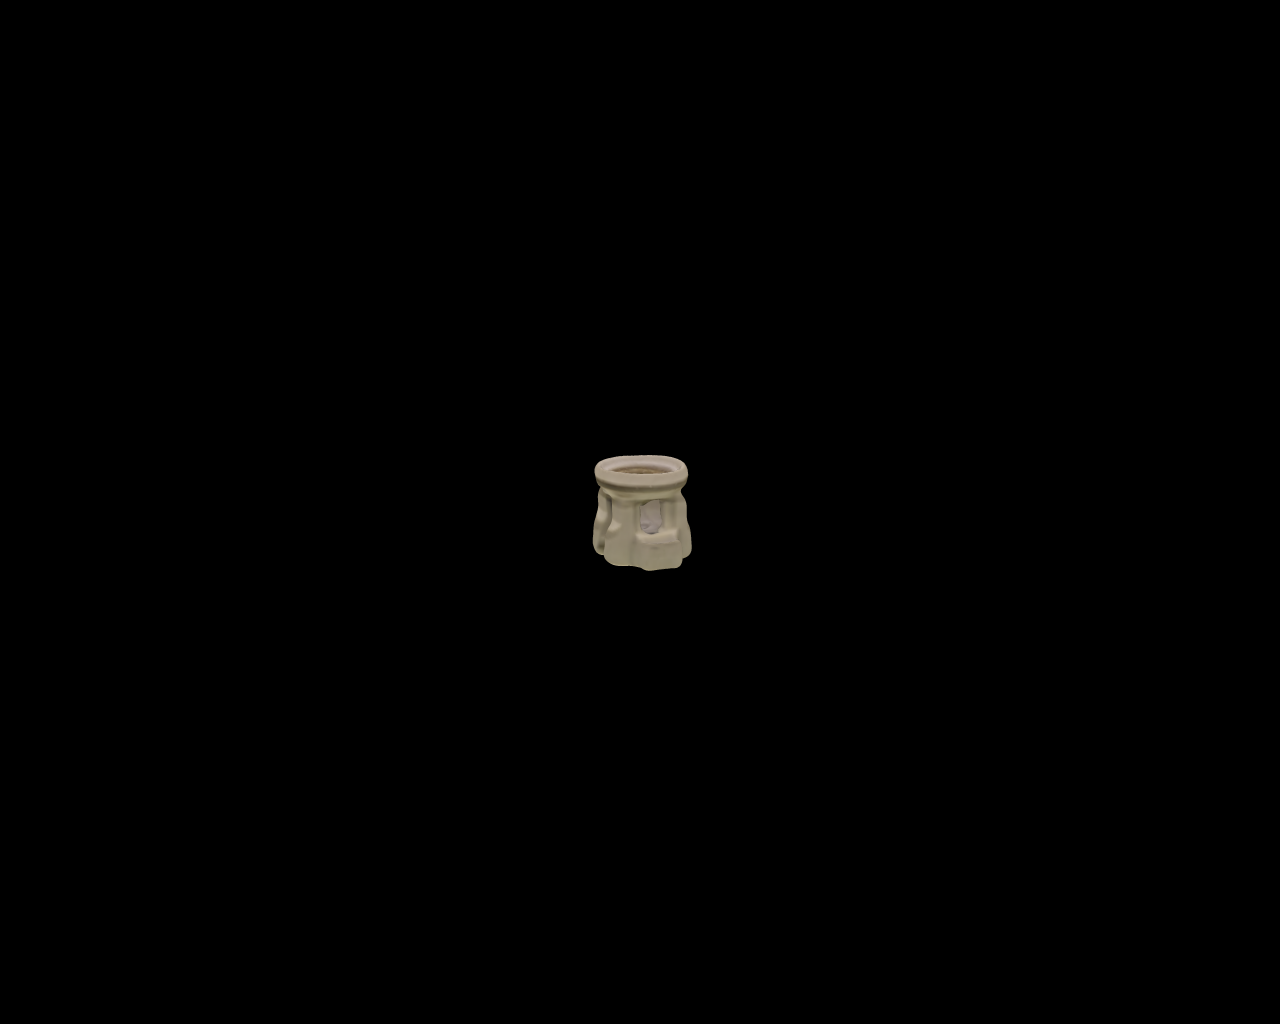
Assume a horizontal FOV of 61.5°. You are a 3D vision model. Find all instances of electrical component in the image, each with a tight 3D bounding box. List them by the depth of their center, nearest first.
[{"bbox_3d":[0.001,-0.003,0.650,0.058,0.056,0.078,-6,17,-19],"label":"electrical component"}]
